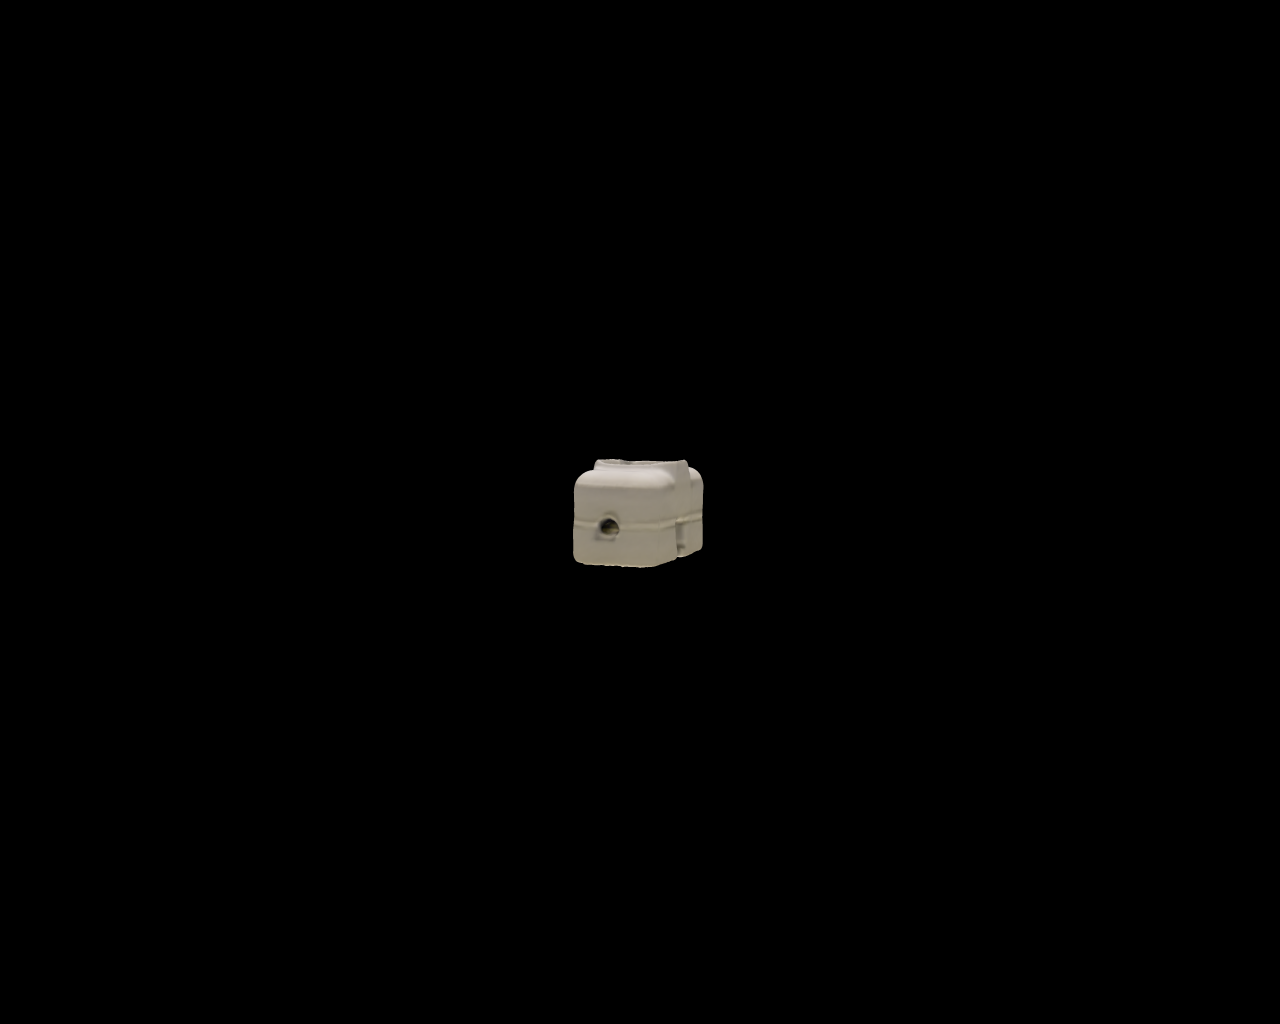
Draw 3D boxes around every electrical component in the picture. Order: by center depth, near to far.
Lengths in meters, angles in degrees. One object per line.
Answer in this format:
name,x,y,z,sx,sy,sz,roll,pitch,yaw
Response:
electrical component,0.001,-0.003,0.650,0.054,0.059,0.095,2,5,24
